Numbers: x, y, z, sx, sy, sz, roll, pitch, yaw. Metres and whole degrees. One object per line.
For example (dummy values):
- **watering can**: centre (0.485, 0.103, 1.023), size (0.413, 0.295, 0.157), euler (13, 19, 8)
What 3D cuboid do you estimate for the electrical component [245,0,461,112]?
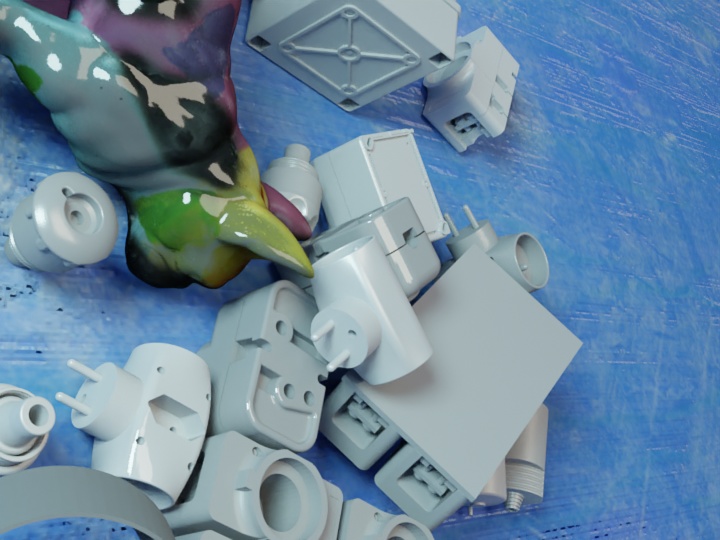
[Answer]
- **electrical component**: centre (-0.005, -0.172, 0.748), size (0.109, 0.109, 0.056), euler (29, 56, -38)

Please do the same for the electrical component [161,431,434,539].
- **electrical component**: centre (-0.029, 0.176, 0.601), size (0.186, 0.060, 0.105), euler (36, 50, -33)

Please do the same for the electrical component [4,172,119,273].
- **electrical component**: centre (-0.156, -0.019, 0.542), size (0.048, 0.062, 0.048), euler (23, 57, -41)

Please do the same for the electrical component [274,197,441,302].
- **electrical component**: centre (0.000, 0.000, 0.685), size (0.054, 0.095, 0.059), euler (-34, 100, -50)

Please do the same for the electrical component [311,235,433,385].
- **electrical component**: centre (-0.002, 0.030, 0.612), size (0.079, 0.044, 0.077), euler (-39, 104, -51)

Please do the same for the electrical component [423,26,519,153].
- **electrical component**: centre (0.090, -0.153, 0.892), size (0.056, 0.050, 0.089), euler (42, 46, -29)

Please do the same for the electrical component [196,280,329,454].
- **electrical component**: centre (-0.058, 0.061, 0.621), size (0.054, 0.059, 0.095), euler (36, 49, -34)

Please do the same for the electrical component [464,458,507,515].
- **electrical component**: centre (0.083, 0.132, 0.763), size (0.040, 0.040, 0.078), euler (24, 56, -41)

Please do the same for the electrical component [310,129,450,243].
- **electrical component**: centre (0.013, -0.042, 0.745), size (0.062, 0.061, 0.096), euler (-18, 87, -51)

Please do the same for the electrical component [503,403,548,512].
- **electrical component**: centre (0.115, 0.139, 0.795), size (0.043, 0.043, 0.081), euler (35, 50, -34)

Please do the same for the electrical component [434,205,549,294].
- **electrical component**: centre (0.090, -0.012, 0.807), size (0.079, 0.077, 0.043), euler (60, 40, -10)

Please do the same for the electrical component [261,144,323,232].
- **electrical component**: centre (-0.045, -0.053, 0.699), size (0.043, 0.043, 0.062), euler (35, 49, -34)

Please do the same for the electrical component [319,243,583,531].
- **electrical component**: centre (0.061, 0.075, 0.721), size (0.105, 0.060, 0.186), euler (43, 41, 5)

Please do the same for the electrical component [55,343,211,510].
- **electrical component**: centre (-0.121, 0.073, 0.556), size (0.079, 0.043, 0.077), euler (36, 49, -33)

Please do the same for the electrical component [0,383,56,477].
- **electrical component**: centre (-0.164, 0.073, 0.493), size (0.043, 0.062, 0.043), euler (23, 57, -41)
